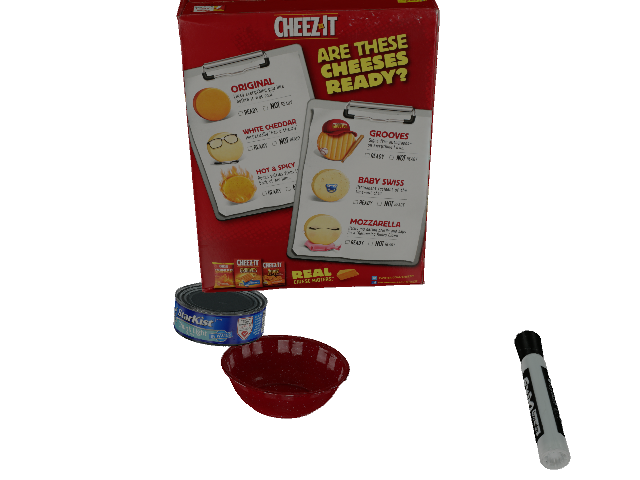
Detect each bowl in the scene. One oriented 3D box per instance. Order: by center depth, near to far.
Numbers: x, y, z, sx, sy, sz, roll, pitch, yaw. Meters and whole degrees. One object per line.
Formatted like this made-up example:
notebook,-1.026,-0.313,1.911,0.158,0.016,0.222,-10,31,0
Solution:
bowl,-0.045,0.177,1.342,0.162,0.055,0.162,3,21,-2

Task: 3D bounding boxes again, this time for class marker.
marker,0.147,0.102,0.713,0.020,0.020,0.121,0,35,1

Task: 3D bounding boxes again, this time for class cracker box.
cracker box,-0.007,-0.069,0.737,0.164,0.214,0.072,-2,33,-2

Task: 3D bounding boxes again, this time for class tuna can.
tuna can,-0.093,0.068,0.991,0.086,0.034,0.086,6,15,-2
